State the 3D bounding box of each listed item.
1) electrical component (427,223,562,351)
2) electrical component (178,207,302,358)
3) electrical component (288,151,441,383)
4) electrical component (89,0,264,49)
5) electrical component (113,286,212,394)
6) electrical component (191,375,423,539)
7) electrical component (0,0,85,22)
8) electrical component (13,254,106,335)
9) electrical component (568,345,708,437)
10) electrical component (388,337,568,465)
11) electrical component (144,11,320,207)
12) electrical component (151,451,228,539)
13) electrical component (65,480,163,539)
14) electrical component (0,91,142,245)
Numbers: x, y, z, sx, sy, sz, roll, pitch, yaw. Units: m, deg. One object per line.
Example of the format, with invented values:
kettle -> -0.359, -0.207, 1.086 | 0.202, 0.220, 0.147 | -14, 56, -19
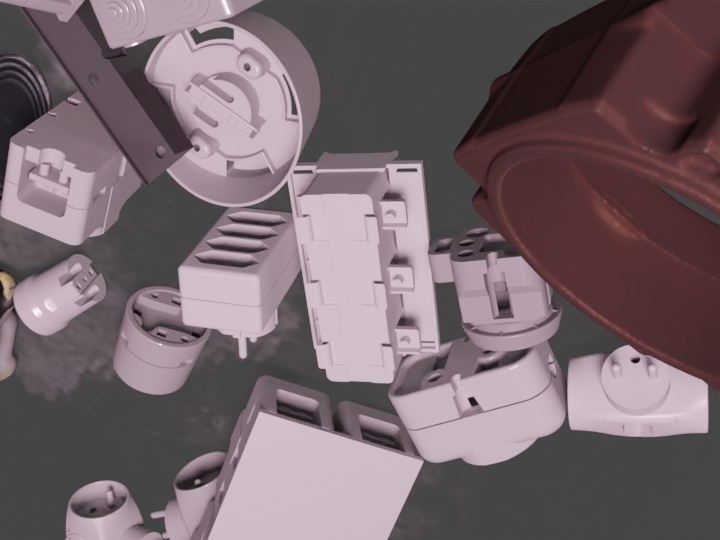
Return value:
electrical component -> 0.083, 0.009, 0.605 | 0.078, 0.058, 0.057 | -6, 113, 18
electrical component -> -0.068, 0.015, 0.634 | 0.047, 0.083, 0.075 | 7, 119, 12
electrical component -> 0.000, 0.000, 0.619 | 0.079, 0.063, 0.121 | 0, 118, 16
electrical component -> -0.079, -0.151, 0.533 | 0.100, 0.100, 0.048 | -5, 116, 35
electrical component -> -0.127, 0.046, 0.685 | 0.055, 0.055, 0.047 | 27, 125, 0
electrical component -> -0.047, 0.170, 0.696 | 0.105, 0.060, 0.186 | 19, 108, -12
electrical component -> -0.165, -0.224, 0.492 | 0.105, 0.060, 0.186 | -40, 69, 29
electrical component -> -0.193, 0.015, 0.696 | 0.046, 0.040, 0.040 | -28, 107, 20
electrical component -> 0.157, 0.065, 0.609 | 0.077, 0.043, 0.079 | -1, 159, 16
electrical component -> 0.073, 0.076, 0.646 | 0.095, 0.053, 0.059 | -19, 111, 24
electrical component -> -0.071, -0.091, 0.589 | 0.099, 0.064, 0.099 | 7, 119, 12
electrical component -> -0.110, 0.174, 0.755 | 0.079, 0.043, 0.077 | -15, 113, 22
electrical component -> -0.170, 0.202, 0.780 | 0.079, 0.044, 0.077 | 14, 122, 29
electrical component -> -0.161, -0.057, 0.617 | 0.050, 0.089, 0.055 | 22, 121, 3
